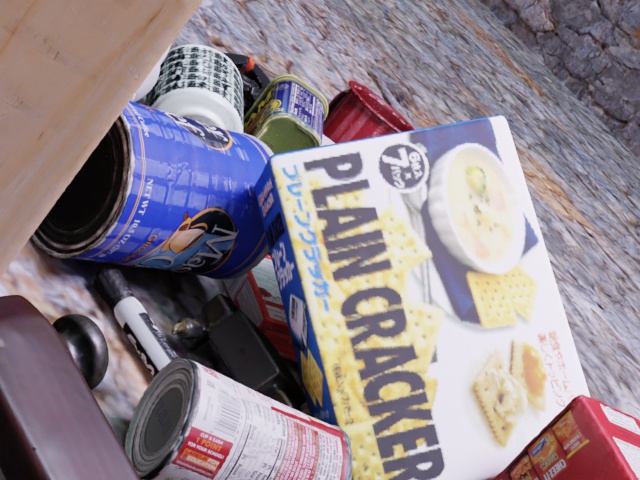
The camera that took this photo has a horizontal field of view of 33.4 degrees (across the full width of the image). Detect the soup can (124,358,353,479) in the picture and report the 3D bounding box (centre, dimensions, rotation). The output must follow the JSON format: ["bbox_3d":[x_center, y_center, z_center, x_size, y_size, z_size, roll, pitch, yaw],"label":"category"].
[{"bbox_3d":[-0.042,0.111,0.560,0.102,0.069,0.068,29,24,-26],"label":"soup can"}]

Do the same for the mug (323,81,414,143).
[{"bbox_3d":[0.036,-0.109,1.094,0.093,0.082,0.117,24,23,-44],"label":"mug"}]

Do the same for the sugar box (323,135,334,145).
[{"bbox_3d":[0.055,-0.025,1.020,0.176,0.048,0.093,33,22,-11],"label":"sugar box"}]

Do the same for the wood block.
[{"bbox_3d":[-0.155,-0.083,0.556,0.090,0.206,0.091,32,22,-23],"label":"wood block"}]

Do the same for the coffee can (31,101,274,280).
[{"bbox_3d":[-0.105,-0.032,0.683,0.140,0.103,0.103,11,36,-52],"label":"coffee can"}]

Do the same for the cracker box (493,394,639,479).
[{"bbox_3d":[0.144,0.214,0.544,0.072,0.164,0.214,23,27,-33],"label":"cracker box"}]

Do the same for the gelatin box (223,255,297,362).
[{"bbox_3d":[-0.025,0.049,0.753,0.073,0.030,0.089,20,26,-32],"label":"gelatin box"}]

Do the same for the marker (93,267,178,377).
[{"bbox_3d":[-0.099,0.062,0.627,0.121,0.020,0.020,52,24,25],"label":"marker"}]

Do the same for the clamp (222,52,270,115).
[{"bbox_3d":[-0.088,-0.142,1.017,0.164,0.036,0.210,29,21,-17],"label":"clamp"}]

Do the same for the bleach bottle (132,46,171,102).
[{"bbox_3d":[-0.158,-0.175,0.877,0.251,0.102,0.068,-103,171,-56],"label":"bleach bottle"}]

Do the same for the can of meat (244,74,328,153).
[{"bbox_3d":[-0.039,-0.075,0.883,0.057,0.102,0.084,34,25,-16],"label":"can of meat"}]
